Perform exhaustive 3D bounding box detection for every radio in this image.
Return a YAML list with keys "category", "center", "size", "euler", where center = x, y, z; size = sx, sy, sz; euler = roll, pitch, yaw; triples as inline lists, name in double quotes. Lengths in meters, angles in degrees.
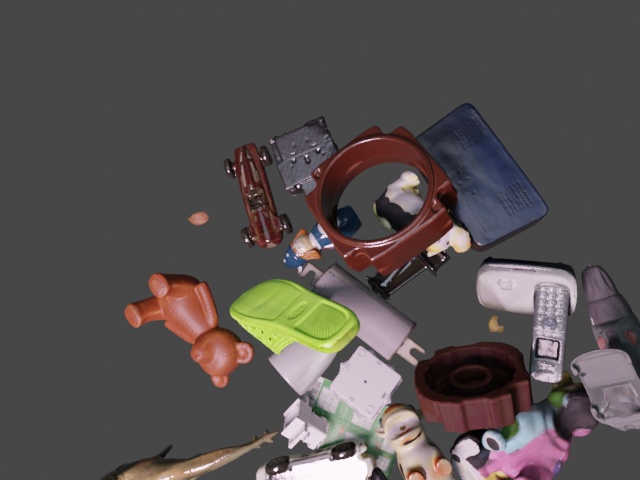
- category: "radio"
  center: [0.258, -0.100, 0.900]
  size: [0.131, 0.073, 0.229]
  euler: [-32, 75, 4]

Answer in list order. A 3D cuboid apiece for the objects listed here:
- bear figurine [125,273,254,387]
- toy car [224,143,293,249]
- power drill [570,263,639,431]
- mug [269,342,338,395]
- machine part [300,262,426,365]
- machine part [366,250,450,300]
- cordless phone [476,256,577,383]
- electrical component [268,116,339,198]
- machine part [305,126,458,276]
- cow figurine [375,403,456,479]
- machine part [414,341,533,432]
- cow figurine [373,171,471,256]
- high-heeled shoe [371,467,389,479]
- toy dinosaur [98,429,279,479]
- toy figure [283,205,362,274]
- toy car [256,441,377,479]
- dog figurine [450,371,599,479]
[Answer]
- category: "bear figurine"
  center: [-0.215, 0.156, 0.909]
  size: [0.120, 0.132, 0.196]
  euler: [-43, 70, 24]
- category: "toy car"
  center: [-0.115, -0.082, 0.970]
  size: [0.089, 0.053, 0.202]
  euler: [-18, 79, 9]
- category: "power drill"
  center: [0.419, 0.158, 0.769]
  size: [0.086, 0.207, 0.232]
  euler: [-25, 85, 30]
- category: "mug"
  center: [-0.026, 0.185, 0.900]
  size: [0.107, 0.080, 0.110]
  euler: [-40, 51, -8]
- category: "machine part"
  center: [0.070, 0.117, 0.890]
  size: [0.243, 0.079, 0.079]
  euler: [38, 88, 14]
- category: "machine part"
  center: [0.146, 0.046, 0.909]
  size: [0.139, 0.039, 0.084]
  euler: [-36, 79, -1]
- category: "cordless phone"
  center: [0.318, 0.122, 0.840]
  size: [0.147, 0.088, 0.184]
  euler: [4, 88, 24]
- category: "electrical component"
  center: [-0.018, -0.138, 0.960]
  size: [0.115, 0.058, 0.134]
  euler: [-25, 77, 6]
- category: "machine part"
  center: [0.093, -0.064, 0.838]
  size: [0.201, 0.087, 0.201]
  euler: [-36, 61, 7]
- category: "cow figurine"
  center: [0.154, 0.334, 0.816]
  size: [0.085, 0.127, 0.194]
  euler: [-27, 98, -5]
- category: "machine part"
  center: [0.226, 0.215, 0.799]
  size: [0.179, 0.179, 0.056]
  euler: [-12, 104, 7]
- category: "cow figurine"
  center: [0.164, -0.028, 0.879]
  size: [0.098, 0.068, 0.167]
  euler: [-36, 58, -7]
- category: "high-heeled shoe"
  center: [0.086, 0.477, 0.807]
  size: [0.145, 0.086, 0.248]
  euler: [-26, 93, -11]
- category: "toy dinosaur"
  center: [-0.289, 0.391, 0.834]
  size: [0.472, 0.198, 0.105]
  euler: [-22, 86, 15]
- category: "toy figure"
  center: [-0.002, -0.003, 0.935]
  size: [0.154, 0.057, 0.064]
  euler: [-33, 33, 3]
- category: "toy car"
  center: [-0.006, 0.375, 0.860]
  size: [0.202, 0.056, 0.073]
  euler: [-17, 84, 13]
- category: "dog figurine"
  center: [0.323, 0.289, 0.810]
  size: [0.219, 0.191, 0.108]
  euler: [-24, 71, -30]
